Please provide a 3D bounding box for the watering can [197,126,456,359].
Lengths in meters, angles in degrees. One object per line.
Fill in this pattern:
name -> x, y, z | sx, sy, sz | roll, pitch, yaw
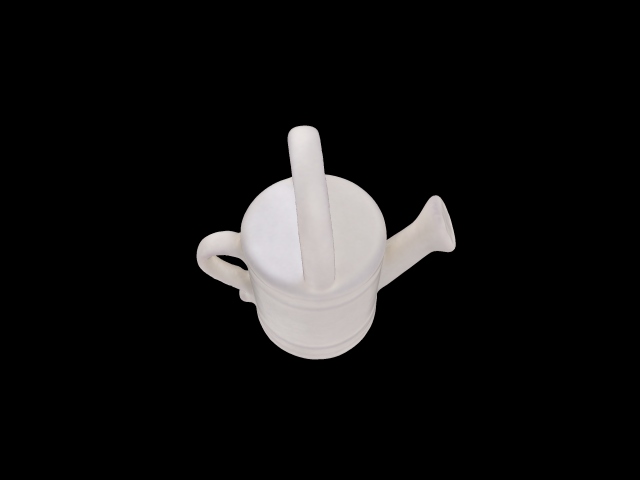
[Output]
watering can -> 0.003, 0.000, 0.401 | 0.173, 0.194, 0.100 | -22, 60, -13
